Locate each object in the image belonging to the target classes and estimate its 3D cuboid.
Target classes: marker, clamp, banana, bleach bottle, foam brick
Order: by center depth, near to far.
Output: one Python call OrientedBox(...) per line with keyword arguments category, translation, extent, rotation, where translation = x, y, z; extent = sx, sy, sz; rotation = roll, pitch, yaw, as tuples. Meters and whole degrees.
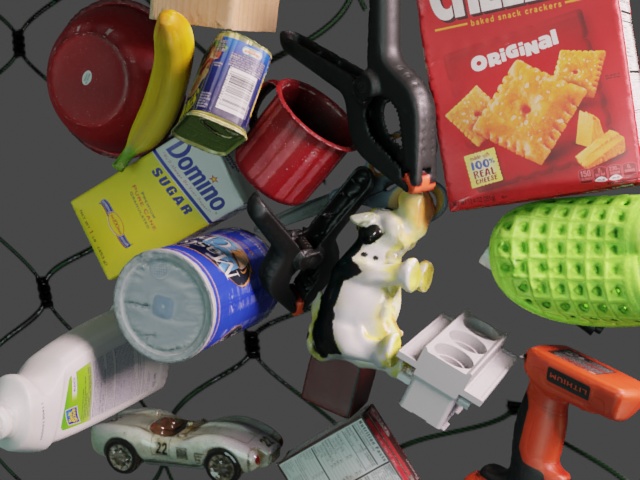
OrientedBox(category="clamp", translation=(0.041, -0.133, 0.923), extent=(0.165, 0.036, 0.210), rotation=(-25, 81, 50))
OrientedBox(category="marker", translation=(0.194, 0.045, 0.932), extent=(0.121, 0.020, 0.020), rotation=(34, 110, 14))
OrientedBox(category="clamp", translation=(-0.006, 0.001, 0.971), extent=(0.120, 0.171, 0.039), rotation=(-16, 55, -12))
OrientedBox(category="banana", translation=(-0.143, -0.142, 0.974), extent=(0.037, 0.069, 0.198), rotation=(26, 136, -1))
OrientedBox(category="foam brick", translation=(0.022, 0.117, 1.000), extent=(0.051, 0.052, 0.078), rotation=(18, 104, 19))
OrientedBox(category="bleach bottle", translation=(-0.233, 0.129, 1.003), extent=(0.068, 0.250, 0.102), rotation=(3, 100, 22))

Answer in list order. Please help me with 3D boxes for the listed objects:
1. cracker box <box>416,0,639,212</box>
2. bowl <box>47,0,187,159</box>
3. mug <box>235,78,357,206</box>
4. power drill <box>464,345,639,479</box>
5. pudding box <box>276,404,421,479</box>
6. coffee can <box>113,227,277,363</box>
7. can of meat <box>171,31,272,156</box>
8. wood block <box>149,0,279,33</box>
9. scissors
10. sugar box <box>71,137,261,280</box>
OrientedBox(category="cracker box", translation=(0.175, -0.140, 0.880), extent=(0.164, 0.072, 0.214), rotation=(-8, 95, 25))
OrientedBox(category="bowl", translation=(-0.214, -0.159, 1.055), extent=(0.162, 0.055, 0.162), rotation=(4, 100, 23))
OrientedBox(category="mug", translation=(-0.030, -0.094, 0.972), extent=(0.082, 0.093, 0.117), rotation=(-49, 62, 27))
OrientedBox(category="power drill", translation=(0.211, 0.197, 0.903), extent=(0.185, 0.057, 0.188), rotation=(27, 106, 40))
OrientedBox(category="pudding box", translation=(0.027, 0.223, 1.024), extent=(0.114, 0.039, 0.090), rotation=(-33, 86, 23))
OrientedBox(category="coffee can", translation=(-0.111, 0.048, 0.998), extent=(0.103, 0.140, 0.103), rotation=(4, 100, 23))
OrientedBox(category="can of meat", translation=(-0.087, -0.130, 0.957), extent=(0.057, 0.102, 0.084), rotation=(22, 77, -15))
OrientedBox(category="wood block", translation=(-0.085, -0.296, 0.957), extent=(0.091, 0.090, 0.206), rotation=(13, 104, 22))
OrientedBox(category="scissors", translation=(0.035, -0.027, 0.990), extent=(0.202, 0.016, 0.096), rotation=(-37, 84, 24))
OrientedBox(category="sugar box", translation=(-0.154, -0.039, 1.054), extent=(0.176, 0.048, 0.093), rotation=(-29, 86, 26))
